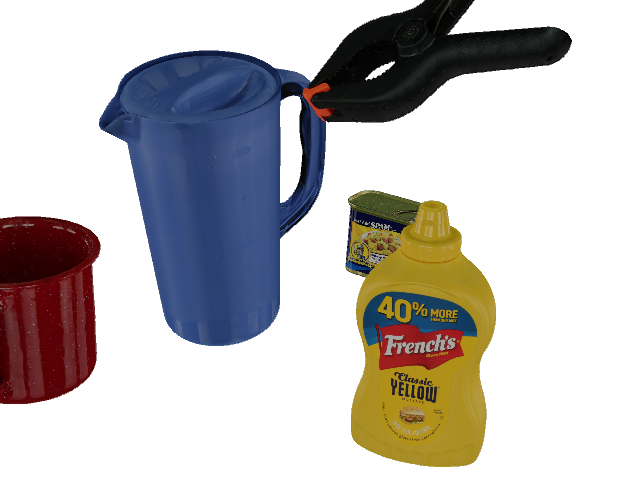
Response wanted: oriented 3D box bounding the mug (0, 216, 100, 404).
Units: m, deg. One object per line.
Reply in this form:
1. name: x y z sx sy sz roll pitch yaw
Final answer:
1. mug: -0.174 0.046 0.610 0.093 0.081 0.117 4 25 4

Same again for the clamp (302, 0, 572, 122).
1. clamp: 0.073 -0.120 0.684 0.171 0.120 0.039 -35 -47 8

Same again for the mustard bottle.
1. mustard bottle: 0.073 0.063 0.746 0.096 0.192 0.058 9 25 16

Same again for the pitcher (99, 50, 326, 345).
1. pitcher: -0.084 -0.034 0.924 0.149 0.243 0.144 11 37 19

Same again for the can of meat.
1. can of meat: 0.078 0.000 1.183 0.102 0.084 0.057 17 26 28
